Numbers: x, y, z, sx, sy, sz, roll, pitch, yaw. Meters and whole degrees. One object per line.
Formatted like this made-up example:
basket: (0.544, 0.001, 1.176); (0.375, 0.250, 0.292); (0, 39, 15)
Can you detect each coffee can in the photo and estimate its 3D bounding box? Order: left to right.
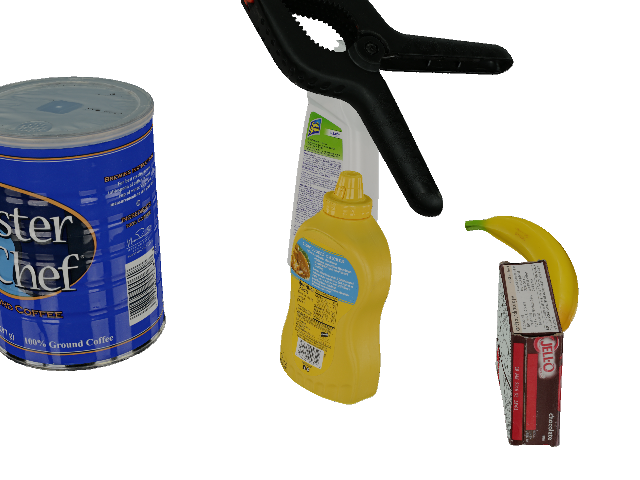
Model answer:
coffee can: (-0.143, -0.012, 0.611); (0.103, 0.140, 0.103); (0, 26, 0)

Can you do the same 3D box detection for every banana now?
banana: (0.224, 0.025, 1.112); (0.069, 0.037, 0.198); (-31, 38, -2)

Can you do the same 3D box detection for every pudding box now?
pudding box: (0.147, 0.077, 0.754); (0.039, 0.090, 0.113); (-1, 25, 4)

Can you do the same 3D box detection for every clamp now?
clamp: (0.031, -0.120, 0.767); (0.210, 0.164, 0.036); (27, -31, -10)

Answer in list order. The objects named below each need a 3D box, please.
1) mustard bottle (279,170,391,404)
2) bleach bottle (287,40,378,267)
mustard bottle: (0.015, 0.035, 0.900); (0.058, 0.192, 0.096); (-13, 27, -41)
bleach bottle: (0.024, -0.085, 1.141); (0.103, 0.251, 0.067); (17, 18, 37)
